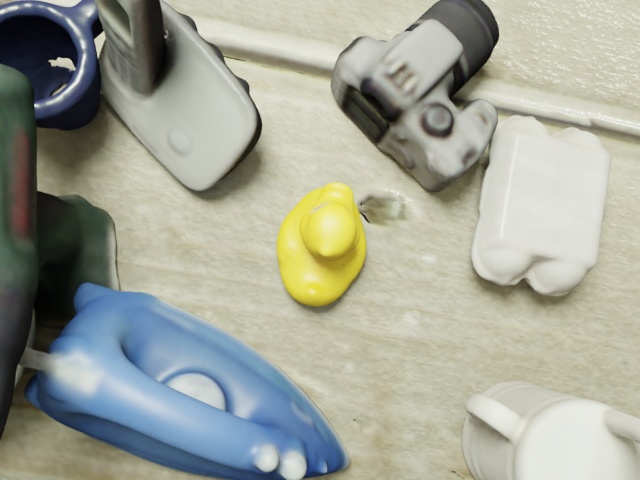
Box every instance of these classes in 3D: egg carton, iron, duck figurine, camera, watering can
[{"bbox_3d":[0.188,-0.030,0.497,0.107,0.069,0.150,12,82,-5],"label":"egg carton"},{"bbox_3d":[-0.086,0.123,0.411,0.258,0.141,0.119,24,81,-3],"label":"iron"},{"bbox_3d":[0.004,0.002,0.464,0.077,0.086,0.105,14,82,-4],"label":"duck figurine"},{"bbox_3d":[0.102,-0.137,0.485,0.143,0.100,0.137,45,81,1],"label":"camera"},{"bbox_3d":[0.189,0.164,0.409,0.173,0.194,0.101,11,82,-4],"label":"watering can"}]

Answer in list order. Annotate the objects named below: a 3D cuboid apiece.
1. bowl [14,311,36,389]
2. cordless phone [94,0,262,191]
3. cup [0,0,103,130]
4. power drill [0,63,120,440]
[{"bbox_3d":[-0.289,0.069,0.429,0.167,0.074,0.167,1,83,-6],"label":"bowl"},{"bbox_3d":[-0.109,-0.123,0.417,0.094,0.185,0.147,-44,89,-9],"label":"cordless phone"},{"bbox_3d":[-0.203,-0.135,0.454,0.091,0.095,0.118,42,81,0],"label":"cup"},{"bbox_3d":[-0.197,0.014,0.379,0.075,0.208,0.230,-7,84,-7],"label":"power drill"}]
